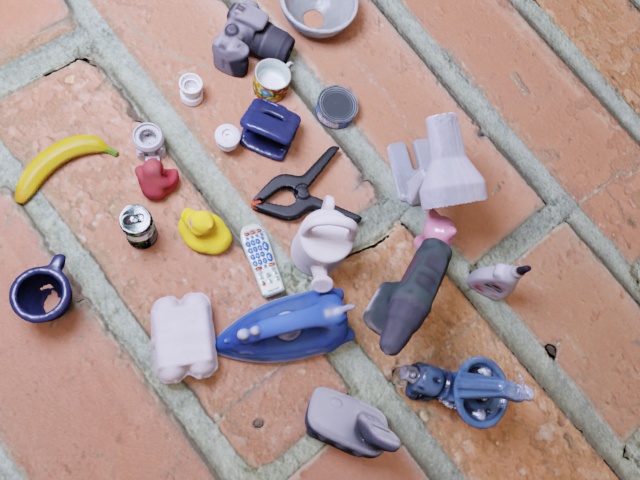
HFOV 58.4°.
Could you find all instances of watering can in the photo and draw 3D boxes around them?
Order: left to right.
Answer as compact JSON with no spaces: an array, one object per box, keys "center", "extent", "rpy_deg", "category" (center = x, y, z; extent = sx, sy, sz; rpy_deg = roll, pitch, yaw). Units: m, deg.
[{"center":[0.011,0.004,1.009],"extent":[0.101,0.194,0.173],"rpy_deg":[-13,77,-14],"category":"watering can"}]

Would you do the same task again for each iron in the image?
[{"center":[-0.062,0.150,0.981],"extent":[0.259,0.141,0.118],"rpy_deg":[-13,77,-14],"category":"iron"}]

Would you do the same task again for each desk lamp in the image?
[{"center":[0.216,-0.133,1.078],"extent":[0.118,0.213,0.203],"rpy_deg":[-10,76,-13],"category":"desk lamp"}]

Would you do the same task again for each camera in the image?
[{"center":[-0.127,-0.400,1.148],"extent":[0.137,0.100,0.143],"rpy_deg":[26,71,-2],"category":"camera"}]

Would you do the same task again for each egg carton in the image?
[{"center":[-0.234,0.167,0.981],"extent":[0.107,0.069,0.150],"rpy_deg":[-8,76,-13],"category":"egg carton"}]

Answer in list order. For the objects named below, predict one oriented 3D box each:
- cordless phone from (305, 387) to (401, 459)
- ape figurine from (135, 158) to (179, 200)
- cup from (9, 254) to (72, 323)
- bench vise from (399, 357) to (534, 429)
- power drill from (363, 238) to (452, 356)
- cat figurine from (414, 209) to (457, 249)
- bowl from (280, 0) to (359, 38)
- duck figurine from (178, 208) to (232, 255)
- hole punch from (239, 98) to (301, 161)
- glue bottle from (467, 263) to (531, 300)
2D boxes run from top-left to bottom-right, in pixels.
[{"center":[0.054,0.301,0.937],"extent":[0.147,0.185,0.094],"rpy_deg":[21,71,-4],"category":"cordless phone"},{"center":[-0.299,-0.118,1.039],"extent":[0.078,0.092,0.076],"rpy_deg":[24,71,-3],"category":"ape figurine"},{"center":[-0.447,0.085,0.951],"extent":[0.092,0.095,0.118],"rpy_deg":[20,71,-4],"category":"cup"},{"center":[0.246,0.260,0.967],"extent":[0.207,0.219,0.121],"rpy_deg":[-1,74,-11],"category":"bench vise"},{"center":[0.145,0.109,0.997],"extent":[0.075,0.208,0.230],"rpy_deg":[31,71,0],"category":"power drill"},{"center":[0.224,0.010,1.089],"extent":[0.067,0.117,0.128],"rpy_deg":[4,73,-9],"category":"cat figurine"},{"center":[-0.007,-0.490,1.211],"extent":[0.167,0.074,0.167],"rpy_deg":[3,74,-10],"category":"bowl"},{"center":[-0.207,-0.022,1.032],"extent":[0.104,0.086,0.077],"rpy_deg":[32,71,0],"category":"duck figurine"},{"center":[-0.097,-0.225,1.109],"extent":[0.108,0.091,0.101],"rpy_deg":[22,71,-4],"category":"hole punch"},{"center":[0.342,0.070,1.065],"extent":[0.078,0.173,0.037],"rpy_deg":[25,71,-3],"category":"glue bottle"}]
